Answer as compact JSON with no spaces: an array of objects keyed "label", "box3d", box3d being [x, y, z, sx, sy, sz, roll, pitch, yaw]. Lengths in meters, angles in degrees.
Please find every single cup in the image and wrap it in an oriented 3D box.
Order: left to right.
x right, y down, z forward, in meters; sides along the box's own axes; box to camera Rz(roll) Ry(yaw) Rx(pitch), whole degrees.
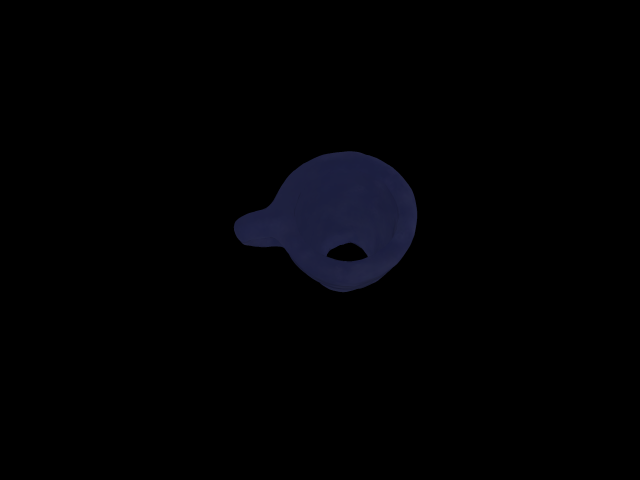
[{"label":"cup","box3d":[0.004,0.001,0.400,0.118,0.095,0.091,-8,66,-3]}]
